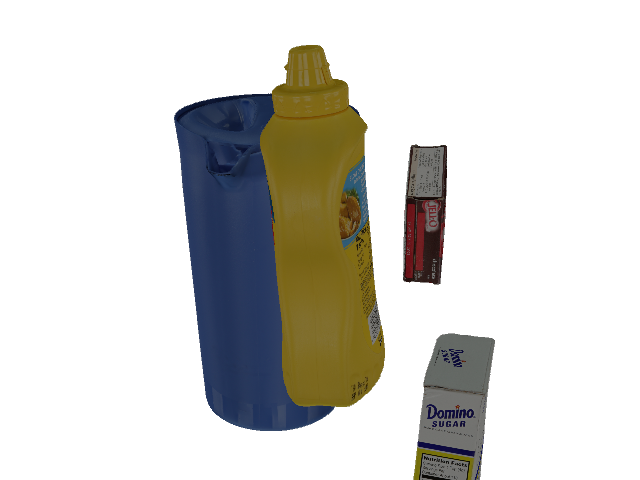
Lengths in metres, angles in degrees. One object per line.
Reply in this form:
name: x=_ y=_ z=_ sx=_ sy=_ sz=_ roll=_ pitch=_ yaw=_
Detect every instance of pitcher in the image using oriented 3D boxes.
pitcher: x=-0.034 y=0.012 z=0.815 sx=0.149 sy=0.243 sz=0.145 roll=-10 pitch=24 yaw=-24

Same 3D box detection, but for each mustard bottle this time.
mustard bottle: x=0.001 y=-0.011 z=0.591 sx=0.058 sy=0.192 sz=0.096 roll=0 pitch=21 yaw=13

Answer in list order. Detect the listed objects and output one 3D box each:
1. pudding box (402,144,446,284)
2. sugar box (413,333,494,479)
pudding box: x=0.098 y=-0.026 z=0.991 sx=0.039 sy=0.090 sz=0.113 roll=3 pitch=31 yaw=4
sugar box: x=0.085 y=0.160 z=0.723 sx=0.048 sy=0.176 sz=0.093 roll=5 pitch=18 yaw=11
